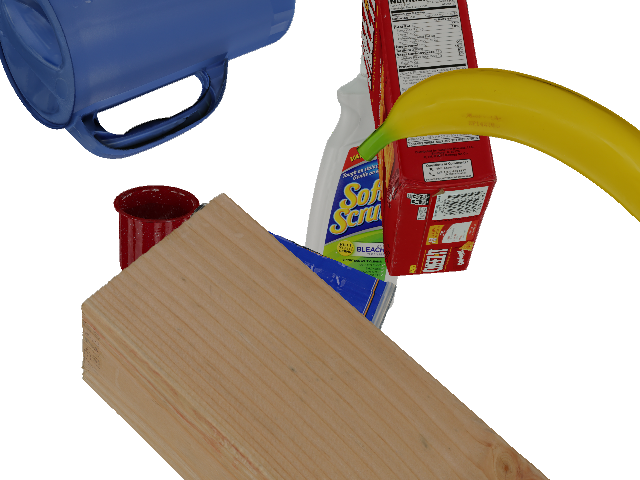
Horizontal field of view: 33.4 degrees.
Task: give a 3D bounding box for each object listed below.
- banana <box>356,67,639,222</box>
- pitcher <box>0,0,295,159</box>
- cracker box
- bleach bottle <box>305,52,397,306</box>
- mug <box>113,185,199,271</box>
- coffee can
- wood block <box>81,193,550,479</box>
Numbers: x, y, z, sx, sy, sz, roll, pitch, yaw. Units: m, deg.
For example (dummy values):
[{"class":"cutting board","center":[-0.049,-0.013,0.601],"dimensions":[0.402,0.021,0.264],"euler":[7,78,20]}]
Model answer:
[{"class":"banana","center":[0.123,-0.053,0.589],"dimensions":[0.198,0.070,0.037],"euler":[17,18,10]},{"class":"pitcher","center":[-0.138,-0.181,0.902],"dimensions":[0.242,0.149,0.145],"euler":[-25,43,-34]},{"class":"cracker box","center":[0.073,-0.101,0.802],"dimensions":[0.072,0.214,0.164],"euler":[-5,-23,-1]},{"class":"bleach bottle","center":[0.035,-0.057,1.030],"dimensions":[0.102,0.251,0.068],"euler":[2,23,-5]},{"class":"mug","center":[-0.189,-0.010,1.188],"dimensions":[0.093,0.081,0.117],"euler":[-18,35,-37]},{"class":"coffee can","center":[-0.033,0.049,0.710],"dimensions":[0.140,0.103,0.103],"euler":[24,1,3]},{"class":"wood block","center":[-0.007,0.089,0.492],"dimensions":[0.090,0.206,0.090],"euler":[-41,-16,-29]}]
